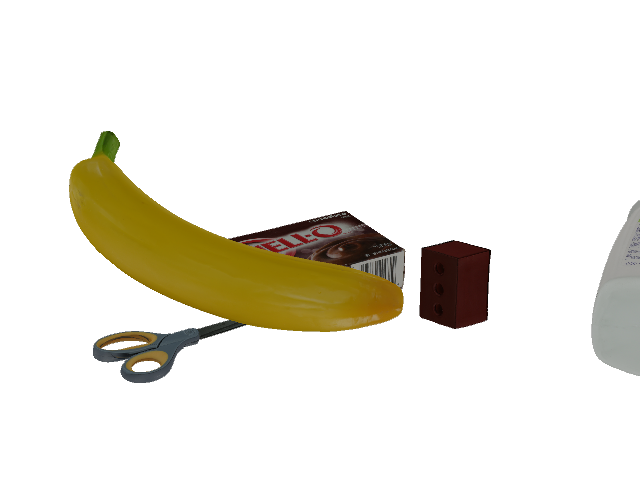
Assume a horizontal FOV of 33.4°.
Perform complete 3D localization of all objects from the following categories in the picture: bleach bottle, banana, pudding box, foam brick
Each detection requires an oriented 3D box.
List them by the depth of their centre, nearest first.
[{"bbox_3d":[-0.057,0.001,0.519,0.198,0.069,0.037,30,-30,22],"label":"banana"},{"bbox_3d":[0.252,0.015,0.727,0.103,0.068,0.250,9,22,21],"label":"bleach bottle"},{"bbox_3d":[-0.007,0.018,0.790,0.113,0.039,0.090,-12,26,-25],"label":"pudding box"},{"bbox_3d":[0.138,0.045,1.095,0.051,0.078,0.053,-14,20,-40],"label":"foam brick"}]

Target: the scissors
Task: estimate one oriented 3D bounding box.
[{"bbox_3d":[-0.143,0.116,1.159,0.201,0.016,0.096,-5,29,-23],"label":"scissors"}]
